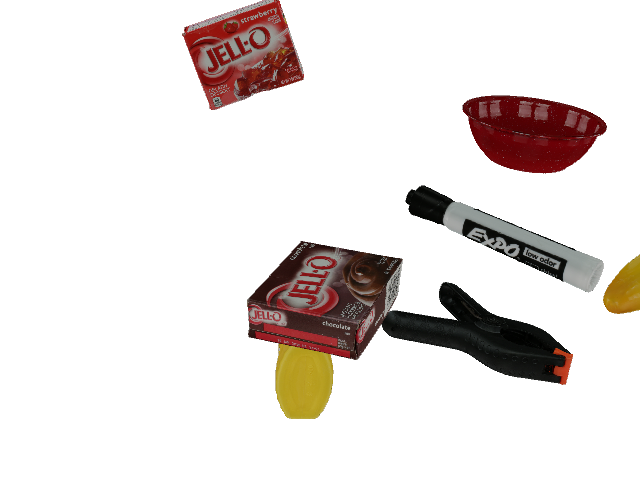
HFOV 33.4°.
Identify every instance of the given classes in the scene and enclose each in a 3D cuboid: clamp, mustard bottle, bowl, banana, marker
[{"bbox_3d":[0.155,0.084,0.992,0.172,0.039,0.120,20,31,22],"label":"clamp"},{"bbox_3d":[-0.020,0.098,1.136,0.058,0.096,0.191,0,27,-3],"label":"mustard bottle"},{"bbox_3d":[0.237,-0.117,1.206,0.162,0.055,0.162,5,23,-2],"label":"bowl"},{"bbox_3d":[0.283,0.017,0.717,0.198,0.037,0.069,-2,34,0],"label":"banana"},{"bbox_3d":[0.100,-0.003,0.602,0.121,0.020,0.020,26,13,29],"label":"marker"}]

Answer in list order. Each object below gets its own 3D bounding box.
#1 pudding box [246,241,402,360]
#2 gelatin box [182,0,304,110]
[{"bbox_3d":[0.005,0.044,0.830,0.090,0.039,0.113,11,26,18],"label":"pudding box"},{"bbox_3d":[-0.067,-0.163,0.933,0.089,0.073,0.030,-18,23,5],"label":"gelatin box"}]
